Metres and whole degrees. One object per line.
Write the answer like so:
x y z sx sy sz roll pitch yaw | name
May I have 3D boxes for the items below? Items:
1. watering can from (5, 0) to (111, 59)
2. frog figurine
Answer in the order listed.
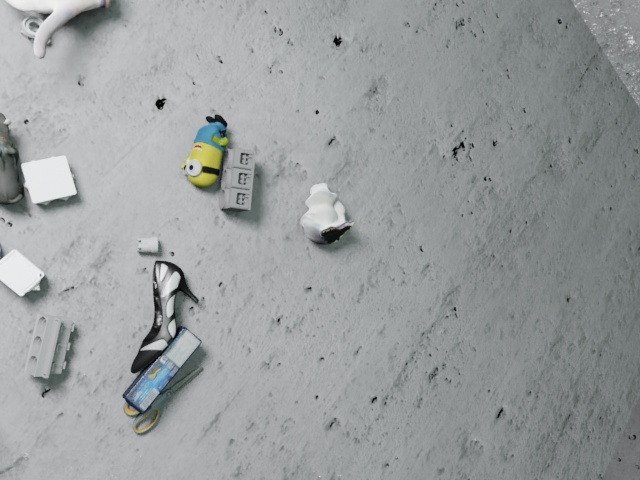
-0.558 -0.526 1.106 0.226 0.102 0.352 -20 70 -28 | watering can
0.004 -0.071 1.419 0.138 0.120 0.162 -24 63 -17 | frog figurine
